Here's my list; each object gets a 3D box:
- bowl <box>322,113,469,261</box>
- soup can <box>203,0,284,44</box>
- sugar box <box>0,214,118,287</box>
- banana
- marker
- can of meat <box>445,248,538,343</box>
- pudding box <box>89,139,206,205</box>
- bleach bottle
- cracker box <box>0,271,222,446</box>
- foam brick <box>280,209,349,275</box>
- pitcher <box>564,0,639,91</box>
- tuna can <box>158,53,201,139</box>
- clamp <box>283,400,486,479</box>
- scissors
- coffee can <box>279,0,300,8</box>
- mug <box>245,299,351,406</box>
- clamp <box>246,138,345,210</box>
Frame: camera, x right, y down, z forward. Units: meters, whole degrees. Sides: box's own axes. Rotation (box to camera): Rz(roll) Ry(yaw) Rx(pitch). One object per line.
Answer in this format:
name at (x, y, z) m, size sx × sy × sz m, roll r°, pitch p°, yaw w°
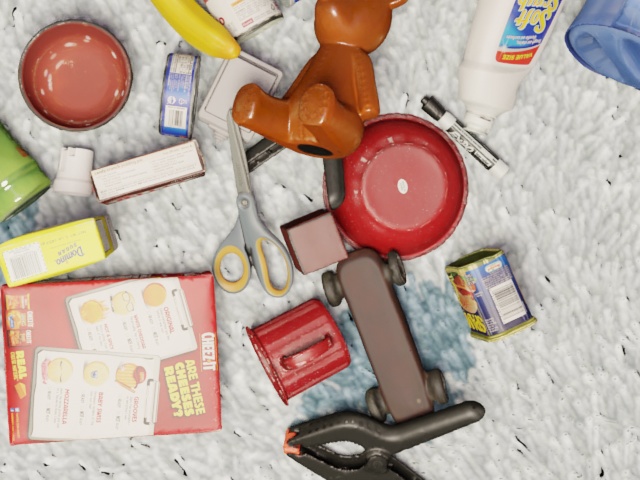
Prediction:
bowl at (0.085, -0.056, 1.133) m, size 0.162 × 0.055 × 0.162 m, roll 0°, pitch 92°, yaw -6°
soup can at (-0.089, -0.259, 1.099) m, size 0.068 × 0.068 × 0.102 m, roll -29°, pitch 96°, yaw -5°
sugar box at (-0.250, 0.008, 1.037) m, size 0.093 × 0.176 × 0.048 m, roll -16°, pitch 92°, yaw -5°
banana at (-0.149, -0.253, 1.088) m, size 0.037 × 0.070 × 0.198 m, roll -32°, pitch 84°, yaw -23°
marker at (0.155, -0.112, 1.156) m, size 0.121 × 0.020 × 0.020 m, roll 42°, pitch 87°, yaw -6°
can of meat at (0.177, 0.056, 1.125) m, size 0.057 × 0.102 × 0.084 m, roll -24°, pitch 92°, yaw -6°
pudding box at (-0.174, -0.068, 1.086) m, size 0.113 × 0.090 × 0.039 m, roll -19°, pitch 94°, yaw -6°
bleach bottle at (0.209, -0.232, 1.129) m, size 0.102 × 0.068 × 0.251 m, roll 13°, pitch 97°, yaw -38°
cracker box at (-0.212, 0.119, 1.100) m, size 0.213 × 0.072 × 0.164 m, roll -3°, pitch 94°, yaw -7°
foam brick at (-0.007, 0.001, 1.114) m, size 0.053 × 0.078 × 0.051 m, roll -22°, pitch 96°, yaw -4°
pitcher at (0.366, -0.285, 1.105) m, size 0.144 × 0.149 × 0.243 m, roll 32°, pitch 81°, yaw -26°
tuna can at (-0.143, -0.147, 1.088) m, size 0.033 × 0.086 × 0.086 m, roll 7°, pitch 91°, yaw -5°
clamp at (0.068, 0.218, 1.128) m, size 0.210 × 0.036 × 0.165 m, roll 13°, pitch 120°, yaw -2°
scissors at (-0.091, -0.027, 1.109) m, size 0.096 × 0.016 × 0.202 m, roll -20°, pitch 102°, yaw 19°
coffee can at (0.003, -0.316, 1.089) m, size 0.140 × 0.103 × 0.103 m, roll -30°, pitch 95°, yaw -5°
mug at (-0.019, 0.112, 1.100) m, size 0.081 × 0.117 × 0.093 m, roll -27°, pitch 91°, yaw -10°
clamp at (0.005, -0.117, 1.116) m, size 0.120 × 0.039 × 0.171 m, roll 32°, pitch 88°, yaw 11°
